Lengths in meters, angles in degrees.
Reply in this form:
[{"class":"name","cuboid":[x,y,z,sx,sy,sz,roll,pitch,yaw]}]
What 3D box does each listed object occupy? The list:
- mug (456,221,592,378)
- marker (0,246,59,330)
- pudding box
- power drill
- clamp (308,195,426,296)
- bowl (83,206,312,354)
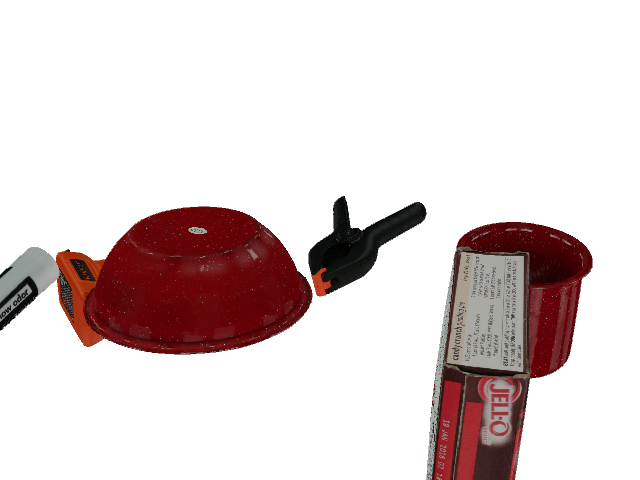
[{"class":"mug","cuboid":[0.136,0.038,0.764,0.093,0.081,0.117,-8,30,-16]},{"class":"marker","cuboid":[-0.157,0.045,0.452,0.020,0.020,0.121,0,36,38]},{"class":"pudding box","cuboid":[0.070,0.066,0.471,0.039,0.090,0.113,7,26,6]},{"class":"power drill","cuboid":[-0.132,0.043,0.962,0.187,0.057,0.185,-9,25,-26]},{"class":"clamp","cuboid":[0.047,0.002,1.219,0.120,0.039,0.171,-5,36,29]},{"class":"bowl","cuboid":[-0.086,0.018,0.746,0.162,0.055,0.162,-1,23,0]}]
